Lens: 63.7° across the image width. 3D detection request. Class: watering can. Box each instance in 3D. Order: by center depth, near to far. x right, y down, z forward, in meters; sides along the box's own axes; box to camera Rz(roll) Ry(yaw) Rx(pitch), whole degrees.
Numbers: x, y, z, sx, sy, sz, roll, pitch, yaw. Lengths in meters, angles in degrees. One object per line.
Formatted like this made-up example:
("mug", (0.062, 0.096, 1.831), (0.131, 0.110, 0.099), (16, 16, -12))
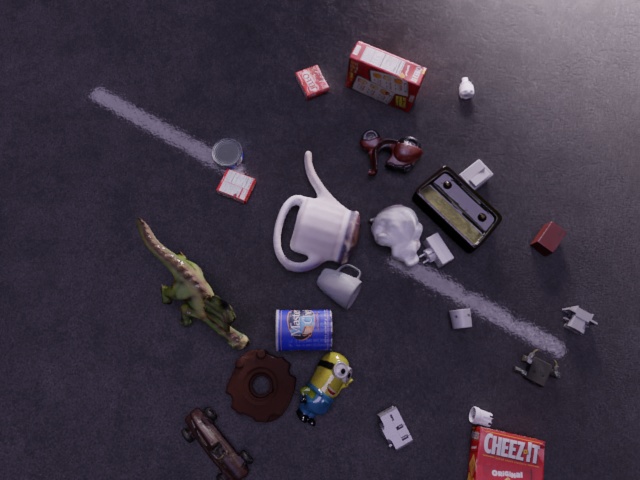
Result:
("watering can", (0.004, -0.070, 1.397), (0.224, 0.102, 0.353), (16, 71, 1))

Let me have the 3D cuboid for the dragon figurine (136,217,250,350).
("dragon figurine", (-0.282, 0.125, 1.229), (0.244, 0.402, 0.124), (13, 51, 41))

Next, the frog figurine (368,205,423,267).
("frog figurine", (0.213, -0.008, 1.382), (0.138, 0.120, 0.162), (-5, 61, -24))
